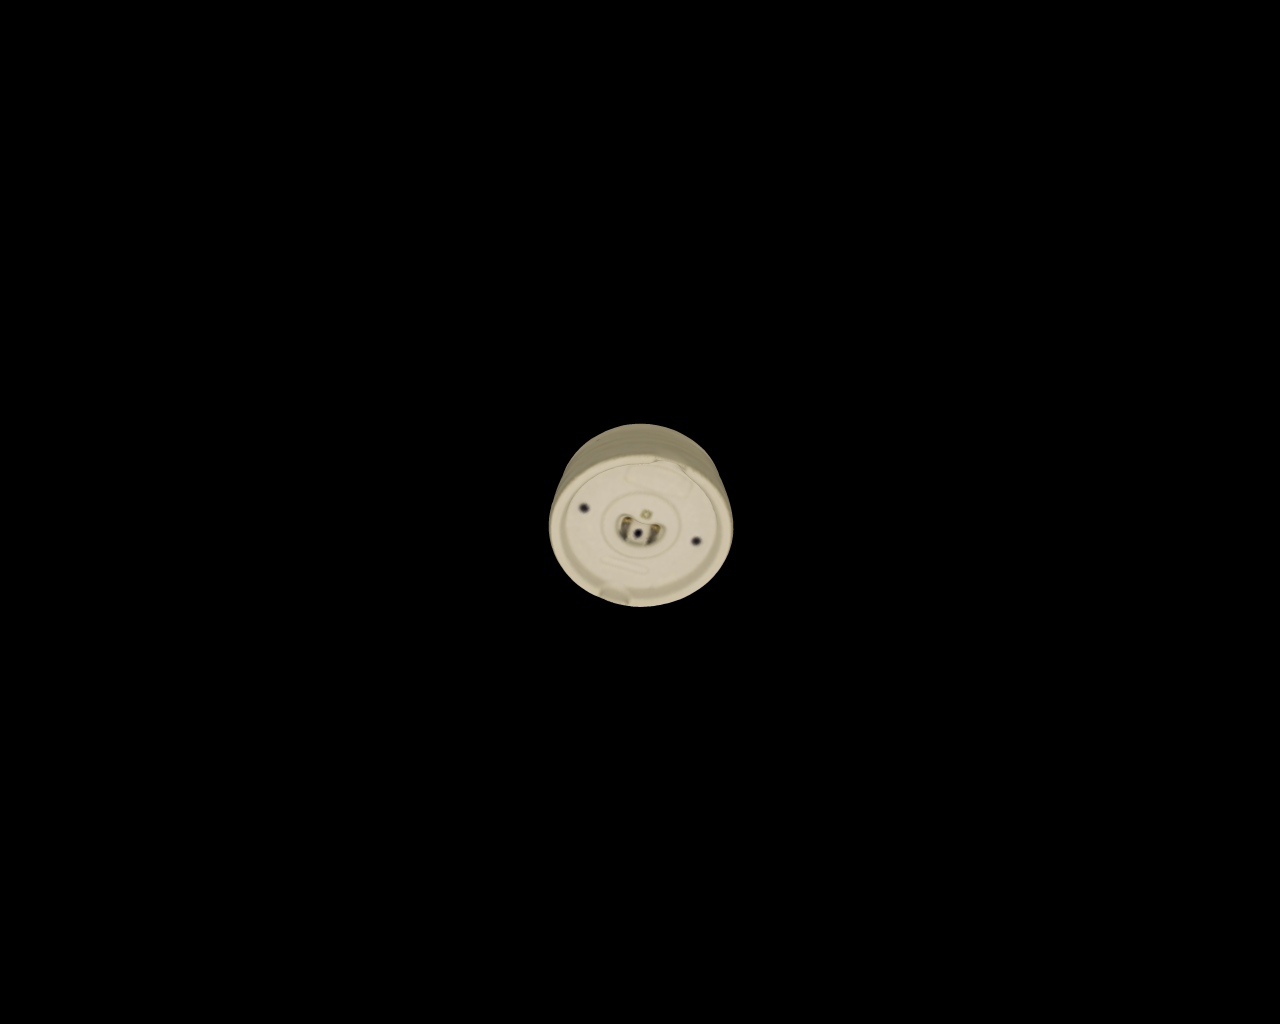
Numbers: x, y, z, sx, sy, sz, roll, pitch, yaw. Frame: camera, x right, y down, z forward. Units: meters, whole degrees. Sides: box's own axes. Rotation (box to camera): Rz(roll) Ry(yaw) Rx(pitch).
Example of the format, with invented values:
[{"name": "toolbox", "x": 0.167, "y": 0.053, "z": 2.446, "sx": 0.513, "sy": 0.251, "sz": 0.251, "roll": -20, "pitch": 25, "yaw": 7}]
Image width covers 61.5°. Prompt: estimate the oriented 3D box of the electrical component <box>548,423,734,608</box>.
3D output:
[{"name": "electrical component", "x": 0.001, "y": -0.003, "z": 0.650, "sx": 0.108, "sy": 0.108, "sz": 0.060, "roll": 0, "pitch": 32, "yaw": 0}]
